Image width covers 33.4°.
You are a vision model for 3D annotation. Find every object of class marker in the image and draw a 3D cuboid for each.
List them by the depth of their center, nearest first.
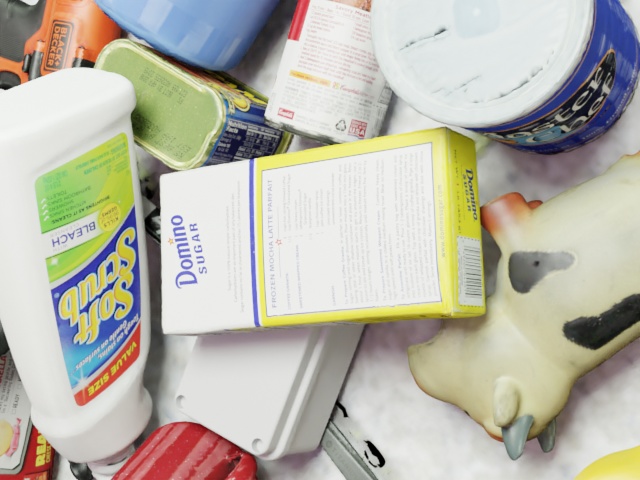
[{"bbox_3d":[-0.094,-0.002,0.669,0.121,0.020,0.020,41,107,-2],"label":"marker"}]

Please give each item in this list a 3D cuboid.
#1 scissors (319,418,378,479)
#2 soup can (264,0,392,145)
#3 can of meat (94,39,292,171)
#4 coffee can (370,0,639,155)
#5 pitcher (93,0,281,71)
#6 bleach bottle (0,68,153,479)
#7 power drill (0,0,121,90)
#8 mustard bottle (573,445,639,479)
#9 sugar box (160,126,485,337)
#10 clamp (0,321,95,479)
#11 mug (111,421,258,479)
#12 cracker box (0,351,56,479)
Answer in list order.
[{"bbox_3d":[0.055,0.152,0.620,0.096,0.016,0.202,-29,73,18],"label":"scissors"},{"bbox_3d":[0.013,-0.107,0.617,0.069,0.068,0.102,20,98,24],"label":"soup can"},{"bbox_3d":[-0.081,-0.078,0.652,0.102,0.083,0.057,32,102,23],"label":"can of meat"},{"bbox_3d":[0.098,-0.100,0.536,0.103,0.140,0.103,-1,88,25],"label":"coffee can"},{"bbox_3d":[-0.040,-0.230,0.622,0.145,0.149,0.243,35,107,6],"label":"pitcher"},{"bbox_3d":[-0.139,0.034,0.631,0.068,0.102,0.251,18,127,37],"label":"bleach bottle"},{"bbox_3d":[-0.224,-0.112,0.738,0.188,0.057,0.184,13,91,22],"label":"power drill"},{"bbox_3d":[0.163,0.167,0.544,0.096,0.058,0.192,24,98,16],"label":"mustard bottle"},{"bbox_3d":[-0.004,0.001,0.566,0.177,0.048,0.093,-6,81,32],"label":"sugar box"},{"bbox_3d":[-0.177,0.043,0.669,0.036,0.164,0.210,11,83,40],"label":"clamp"},{"bbox_3d":[-0.080,0.157,0.631,0.093,0.081,0.117,49,126,-5],"label":"mug"},{"bbox_3d":[-0.267,0.126,0.664,0.072,0.213,0.164,12,95,39],"label":"cracker box"}]
